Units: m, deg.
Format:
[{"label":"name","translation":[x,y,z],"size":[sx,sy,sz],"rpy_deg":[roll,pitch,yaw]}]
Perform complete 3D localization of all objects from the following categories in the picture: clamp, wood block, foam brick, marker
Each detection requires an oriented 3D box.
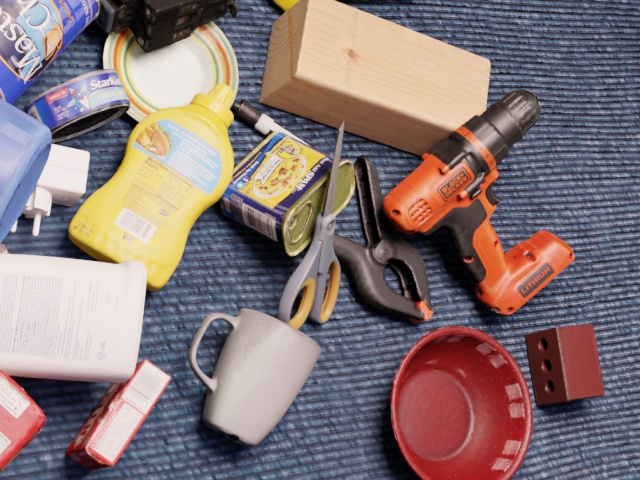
[{"label":"clamp","translation":[0.056,0.004,1.047],"size":[0.171,0.039,0.120],"rpy_deg":[46,67,-14]},{"label":"wood block","translation":[0.056,-0.158,1.057],"size":[0.205,0.090,0.091],"rpy_deg":[16,72,-23]},{"label":"foam brick","translation":[0.254,0.129,1.107],"size":[0.051,0.053,0.078],"rpy_deg":[-2,78,-27]},{"label":"marker","translation":[-0.034,-0.099,1.036],"size":[0.121,0.020,0.020],"rpy_deg":[33,65,-16]}]

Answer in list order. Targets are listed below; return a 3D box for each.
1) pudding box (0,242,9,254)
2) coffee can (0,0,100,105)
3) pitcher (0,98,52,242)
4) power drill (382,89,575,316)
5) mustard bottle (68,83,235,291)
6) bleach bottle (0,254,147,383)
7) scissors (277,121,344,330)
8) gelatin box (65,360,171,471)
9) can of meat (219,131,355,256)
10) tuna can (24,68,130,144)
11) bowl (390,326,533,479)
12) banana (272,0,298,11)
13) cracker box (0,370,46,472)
[{"label":"pudding box","translation":[-0.297,0.046,0.854],"size":[0.113,0.039,0.090],"rpy_deg":[-29,92,-30]},{"label":"coffee can","translation":[-0.267,-0.177,0.889],"size":[0.102,0.103,0.140],"rpy_deg":[41,63,-12]},{"label":"pitcher","translation":[-0.336,-0.081,0.798],"size":[0.242,0.149,0.145],"rpy_deg":[28,58,-8]},{"label":"power drill","translation":[0.174,-0.032,1.050],"size":[0.184,0.057,0.187],"rpy_deg":[-40,117,-1]},{"label":"mustard bottle","translation":[-0.131,-0.058,0.936],"size":[0.096,0.058,0.191],"rpy_deg":[32,75,-5]},{"label":"bleach bottle","translation":[-0.264,0.048,0.813],"size":[0.250,0.068,0.102],"rpy_deg":[10,76,-22]},{"label":"scissors","translation":[-0.006,0.001,0.949],"size":[0.096,0.016,0.202],"rpy_deg":[-41,142,-42]},{"label":"gelatin box","translation":[-0.167,0.145,0.877],"size":[0.030,0.073,0.089],"rpy_deg":[39,64,-13]},{"label":"can of meat","translation":[-0.031,-0.046,0.982],"size":[0.084,0.057,0.102],"rpy_deg":[28,58,27]},{"label":"tuna can","translation":[-0.207,-0.113,0.913],"size":[0.086,0.086,0.034],"rpy_deg":[-25,91,-30]},{"label":"bowl","translation":[0.125,0.167,1.031],"size":[0.161,0.055,0.162],"rpy_deg":[7,74,-26]},{"label":"banana","translation":[-0.037,-0.272,1.048],"size":[0.197,0.070,0.037],"rpy_deg":[57,29,-27]},{"label":"cracker box","translation":[-0.298,0.190,0.747],"size":[0.072,0.164,0.213],"rpy_deg":[44,62,-9]}]
